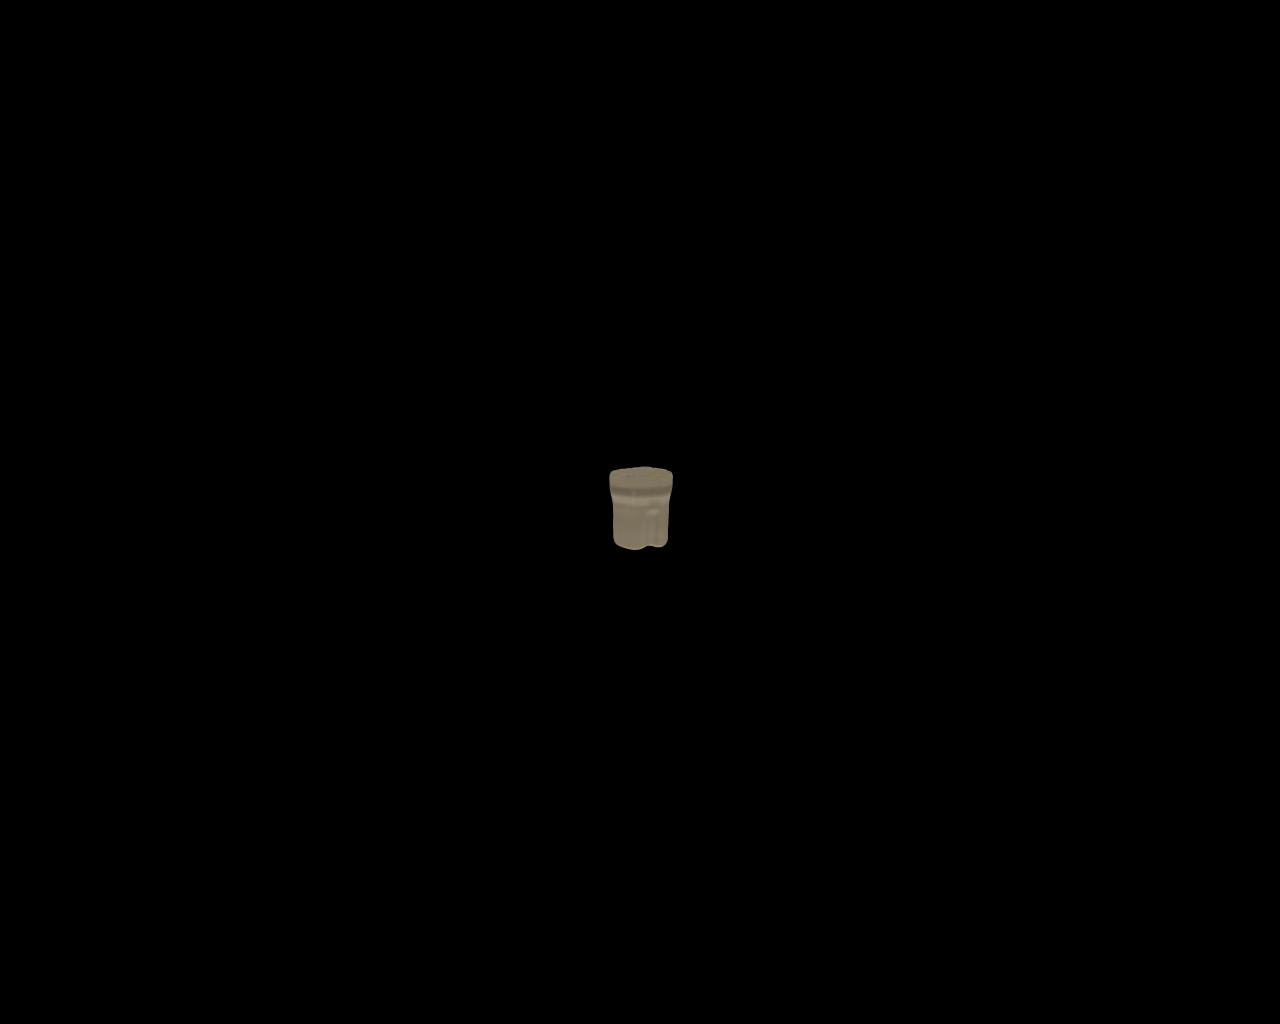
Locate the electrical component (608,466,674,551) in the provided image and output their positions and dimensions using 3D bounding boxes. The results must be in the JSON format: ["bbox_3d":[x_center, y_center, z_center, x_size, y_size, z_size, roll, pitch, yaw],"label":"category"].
[{"bbox_3d":[0.001,-0.003,0.650,0.040,0.046,0.040,0,10,0],"label":"electrical component"}]
